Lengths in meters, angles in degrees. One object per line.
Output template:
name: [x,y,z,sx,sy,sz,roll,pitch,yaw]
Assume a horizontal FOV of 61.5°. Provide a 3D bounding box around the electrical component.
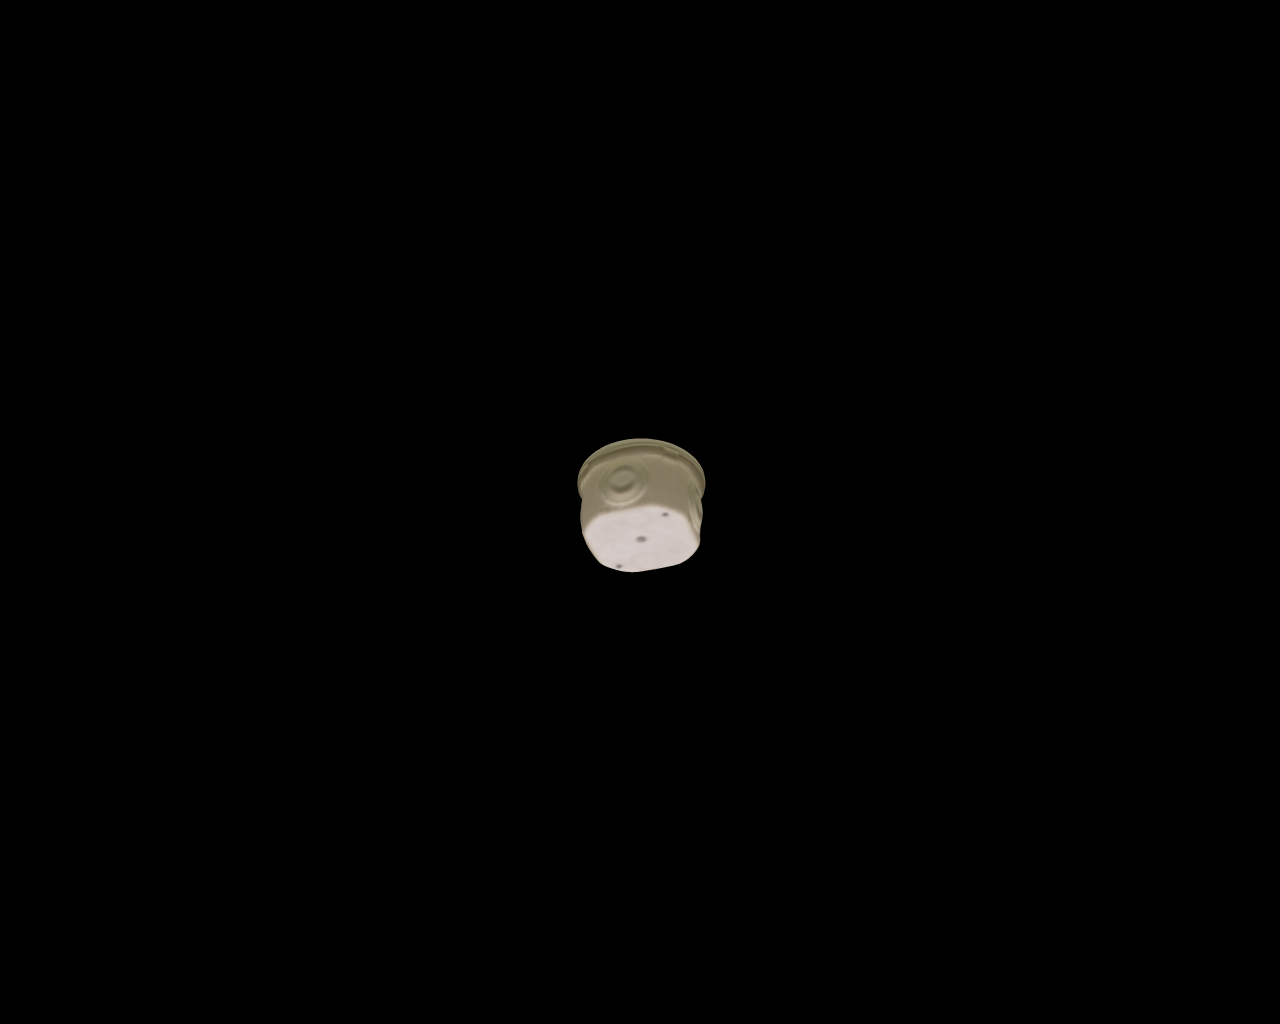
electrical component: [0.001,-0.003,0.650,0.080,0.051,0.080,0,-37,0]
